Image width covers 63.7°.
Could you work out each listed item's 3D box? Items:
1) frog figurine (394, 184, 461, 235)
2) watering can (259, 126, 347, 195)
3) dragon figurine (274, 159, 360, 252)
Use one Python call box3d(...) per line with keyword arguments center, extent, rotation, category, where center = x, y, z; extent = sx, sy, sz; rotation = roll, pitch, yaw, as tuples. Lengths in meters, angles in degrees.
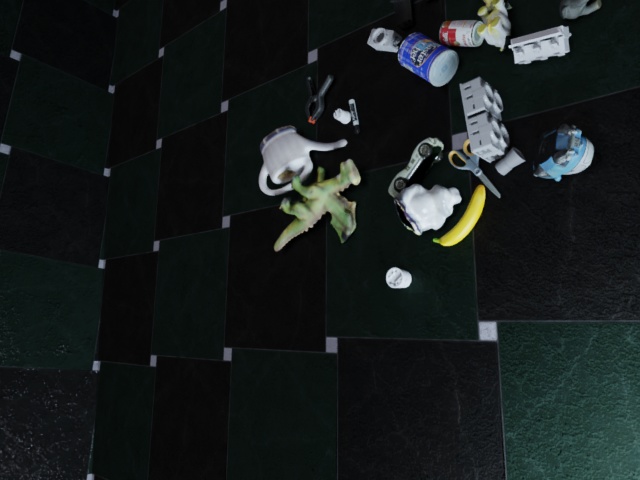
box3d(center=(0.289, -0.096, 1.375), extent=(0.160, 0.120, 0.139), rotation=(-32, 69, -7), category="frog figurine")
box3d(center=(-0.079, -0.296, 1.743), extent=(0.344, 0.103, 0.228), rotation=(-33, 61, 18), category="watering can")
box3d(center=(0.005, -0.082, 1.623), extent=(0.246, 0.122, 0.404), rotation=(37, 114, 32), category="dragon figurine")
